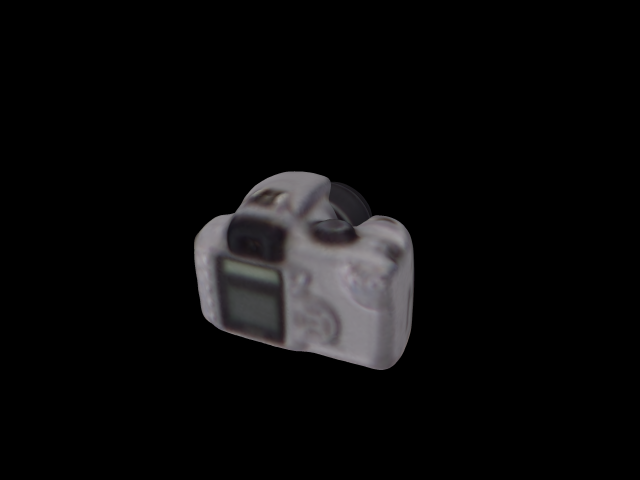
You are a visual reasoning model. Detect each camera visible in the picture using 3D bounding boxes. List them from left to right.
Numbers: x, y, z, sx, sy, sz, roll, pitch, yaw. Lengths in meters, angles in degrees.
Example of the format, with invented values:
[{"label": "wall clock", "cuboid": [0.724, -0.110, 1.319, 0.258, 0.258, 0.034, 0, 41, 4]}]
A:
[{"label": "camera", "cuboid": [0.004, 0.001, 0.400, 0.142, 0.101, 0.137, 11, 29, 21]}]
